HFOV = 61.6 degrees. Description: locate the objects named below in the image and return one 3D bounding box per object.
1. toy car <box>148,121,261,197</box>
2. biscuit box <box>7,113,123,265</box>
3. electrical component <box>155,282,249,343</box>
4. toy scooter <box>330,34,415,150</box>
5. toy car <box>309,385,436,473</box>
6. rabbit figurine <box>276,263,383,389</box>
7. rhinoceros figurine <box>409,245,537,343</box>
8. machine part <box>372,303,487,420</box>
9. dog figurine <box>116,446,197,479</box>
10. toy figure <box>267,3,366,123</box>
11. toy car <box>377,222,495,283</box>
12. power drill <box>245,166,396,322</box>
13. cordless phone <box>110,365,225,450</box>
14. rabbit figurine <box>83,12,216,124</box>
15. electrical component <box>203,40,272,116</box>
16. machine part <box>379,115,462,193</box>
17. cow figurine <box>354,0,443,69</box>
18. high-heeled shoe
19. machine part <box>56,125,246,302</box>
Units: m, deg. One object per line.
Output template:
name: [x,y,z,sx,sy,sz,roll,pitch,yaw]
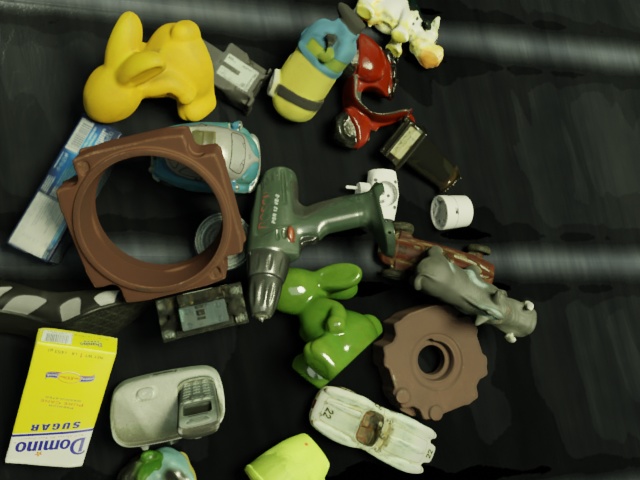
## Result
toy car: [-0.159,-0.123,0.760,0.162,0.103,0.109,5,82,-14]
biscuit box: [-0.340,-0.069,0.733,0.059,0.063,0.202,27,78,-8]
electrical component: [-0.158,0.095,0.719,0.115,0.134,0.058,-14,88,-12]
toy scooter: [0.087,-0.229,0.841,0.135,0.075,0.183,3,86,-13]
toy car: [0.080,0.279,0.792,0.202,0.056,0.073,26,79,-8]
rabbit figurine: [-0.001,0.098,0.767,0.159,0.121,0.170,-40,79,-17]
rhinoceros figurine: [0.223,0.077,0.777,0.190,0.112,0.073,28,97,-6]
machine part: [0.170,0.183,0.824,0.179,0.056,0.179,2,82,-13]
dog figurine: [-0.192,0.365,0.639,0.108,0.219,0.191,-3,85,-17]
toy figure: [-0.006,-0.251,0.780,0.180,0.082,0.089,-41,72,28]
toy car: [0.188,0.034,0.847,0.202,0.053,0.089,15,78,-10]
power drill: [-0.002,-0.002,0.753,0.207,0.085,0.232,-9,60,4]
cordless phone: [-0.191,0.223,0.672,0.147,0.184,0.088,-7,90,-14]
rabbit figurine: [-0.231,-0.212,0.714,0.173,0.162,0.122,-32,86,-21]
electrical component: [-0.140,-0.250,0.805,0.119,0.048,0.075,28,79,-8]
machine part: [0.164,-0.128,0.849,0.139,0.039,0.084,32,96,-21]
cow figurine: [0.136,-0.352,0.872,0.167,0.068,0.098,31,73,-9]
high-heeled shoe: [-0.364,0.077,0.724,0.249,0.086,0.145,-17,56,-31]
machine part: [-0.207,-0.032,0.682,0.201,0.087,0.200,-14,111,-5]
